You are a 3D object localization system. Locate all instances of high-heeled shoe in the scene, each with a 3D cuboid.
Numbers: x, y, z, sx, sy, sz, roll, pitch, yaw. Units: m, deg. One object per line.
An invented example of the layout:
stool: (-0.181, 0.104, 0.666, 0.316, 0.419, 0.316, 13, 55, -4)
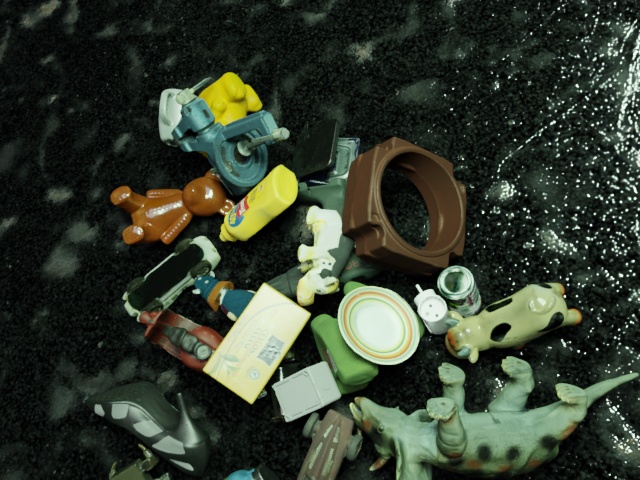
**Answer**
high-heeled shoe: (-0.296, 0.327, 0.922, 0.249, 0.086, 0.145, -8, 97, 28)

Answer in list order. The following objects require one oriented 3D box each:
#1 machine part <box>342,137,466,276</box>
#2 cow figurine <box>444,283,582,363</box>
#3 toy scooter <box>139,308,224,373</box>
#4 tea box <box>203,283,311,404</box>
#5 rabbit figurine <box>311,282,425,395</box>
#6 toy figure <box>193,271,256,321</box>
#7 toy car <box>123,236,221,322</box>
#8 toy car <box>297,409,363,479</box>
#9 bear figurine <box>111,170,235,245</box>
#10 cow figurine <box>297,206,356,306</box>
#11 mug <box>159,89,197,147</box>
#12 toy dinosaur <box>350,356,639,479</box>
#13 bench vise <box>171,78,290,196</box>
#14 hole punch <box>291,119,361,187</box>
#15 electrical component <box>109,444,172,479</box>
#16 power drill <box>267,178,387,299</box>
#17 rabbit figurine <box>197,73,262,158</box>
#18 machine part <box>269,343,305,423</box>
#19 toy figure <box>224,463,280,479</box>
machine part: (0.145, -0.053, 0.889, 0.201, 0.087, 0.201, 19, 68, -26)
cow figurine: (0.277, 0.130, 0.817, 0.195, 0.127, 0.085, -34, 58, 32)
toy scooter: (-0.241, 0.165, 0.923, 0.184, 0.135, 0.075, 24, 74, 19)
tea box: (-0.100, 0.168, 0.875, 0.098, 0.068, 0.169, 32, 74, 5)
rabbit figurine: (0.081, 0.153, 0.882, 0.170, 0.121, 0.159, -20, 57, -15)
toy figure: (-0.164, 0.108, 0.970, 0.155, 0.064, 0.057, 21, 112, 25)
toy car: (-0.281, 0.073, 1.014, 0.202, 0.056, 0.073, -40, 71, -3)
toy car: (-0.004, 0.351, 0.802, 0.089, 0.053, 0.202, 24, 102, 19)
bear figurine: (-0.274, -0.067, 1.031, 0.196, 0.132, 0.120, -22, 77, 10)
cow figurine: (0.014, 0.031, 0.883, 0.098, 0.068, 0.167, 8, 72, 6)
mug: (-0.302, -0.256, 1.128, 0.081, 0.109, 0.107, 3, 82, 7)
toy dinosaur: (0.249, 0.278, 0.769, 0.405, 0.192, 0.131, 0, 27, 0)
bench vise: (-0.153, -0.186, 0.959, 0.241, 0.223, 0.129, -5, 24, 45)
hole punch: (0.012, -0.156, 1.031, 0.116, 0.092, 0.142, -8, 66, 42)
electrical component: (-0.308, 0.395, 0.897, 0.102, 0.045, 0.078, -38, 93, -1)
power drill: (-0.002, -0.003, 0.966, 0.232, 0.086, 0.207, -9, 63, 8)
rabbit figurine: (-0.182, -0.223, 1.082, 0.162, 0.122, 0.173, -29, 84, 3)
machine part: (-0.065, 0.239, 0.906, 0.084, 0.039, 0.139, -14, 64, -2)
toy figure: (-0.150, 0.414, 0.831, 0.180, 0.082, 0.089, -41, 53, 0)
